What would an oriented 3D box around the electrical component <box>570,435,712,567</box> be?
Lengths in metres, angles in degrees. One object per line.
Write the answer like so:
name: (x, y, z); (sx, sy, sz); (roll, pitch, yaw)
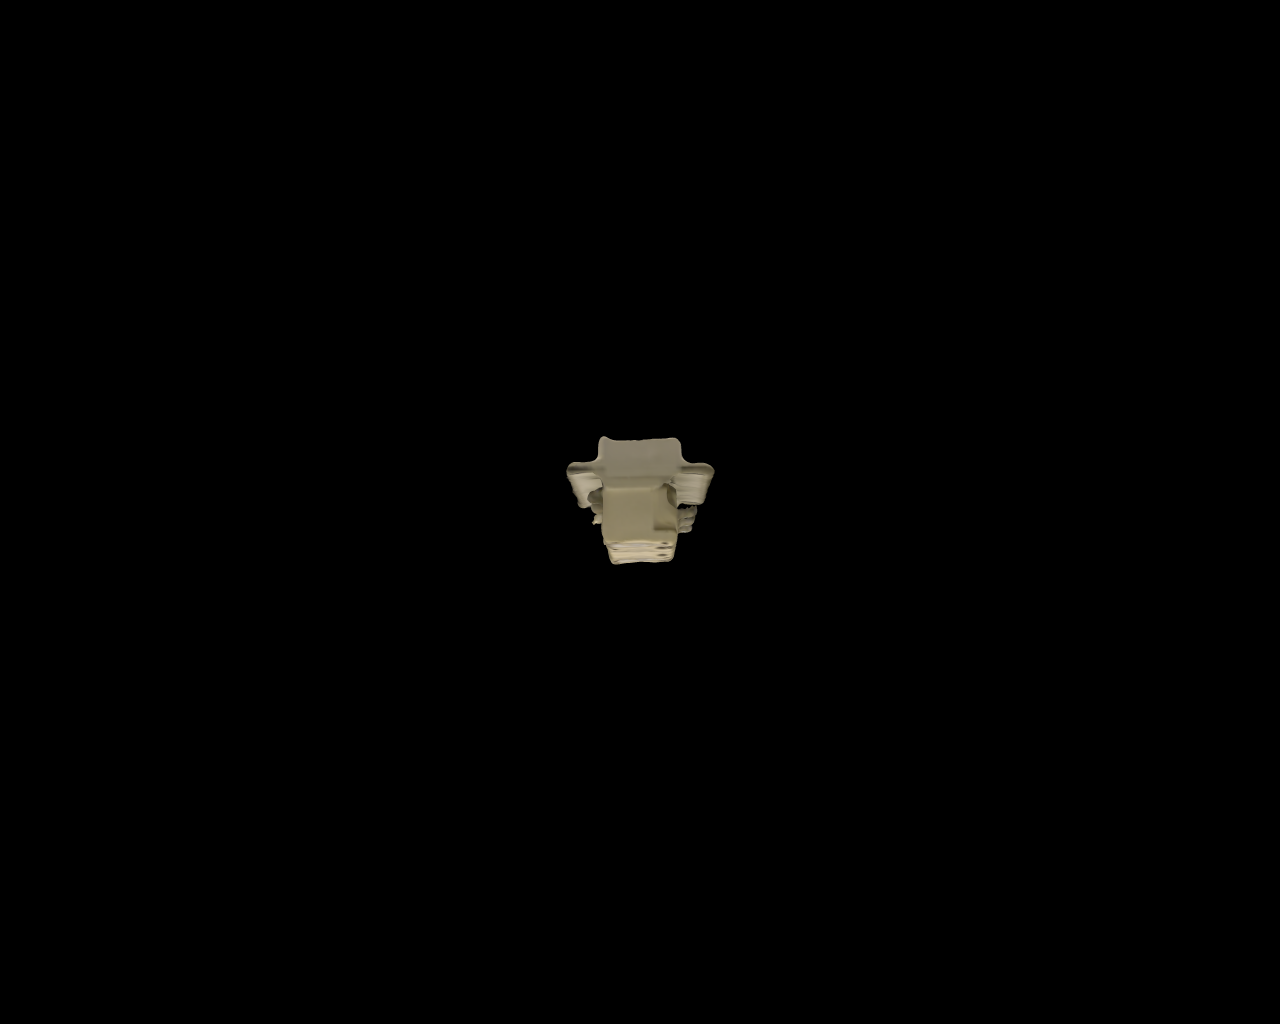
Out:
electrical component: (0.001, -0.003, 0.650); (0.079, 0.063, 0.121); (0, -9, 0)
